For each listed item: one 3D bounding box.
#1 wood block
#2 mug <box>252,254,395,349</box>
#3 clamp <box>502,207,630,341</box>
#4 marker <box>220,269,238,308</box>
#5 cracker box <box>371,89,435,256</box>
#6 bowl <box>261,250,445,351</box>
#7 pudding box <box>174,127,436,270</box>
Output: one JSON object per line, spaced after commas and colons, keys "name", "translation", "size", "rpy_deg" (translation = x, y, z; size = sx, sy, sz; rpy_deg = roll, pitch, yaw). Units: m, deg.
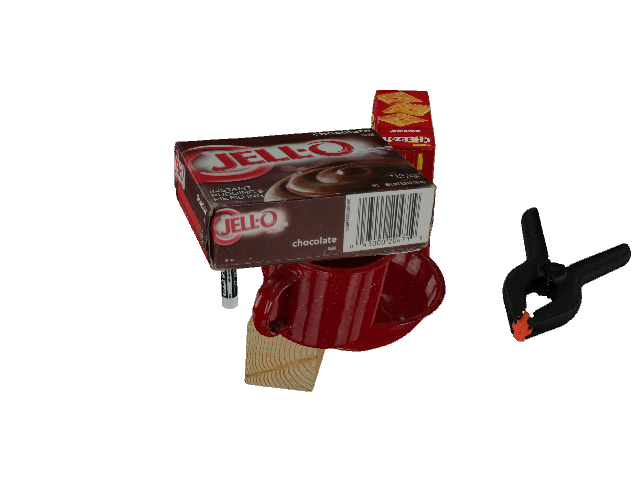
{"name": "wood block", "translation": [-0.037, 0.114, 1.431], "size": [0.091, 0.090, 0.206], "rpy_deg": [6, 19, 5]}
{"name": "mug", "translation": [-0.004, 0.025, 0.718], "size": [0.093, 0.081, 0.117], "rpy_deg": [31, 45, 22]}
{"name": "clamp", "translation": [0.232, 0.032, 1.107], "size": [0.120, 0.039, 0.171], "rpy_deg": [27, 50, 30]}
{"name": "marker", "translation": [-0.105, 0.024, 1.212], "size": [0.020, 0.121, 0.020], "rpy_deg": [0, 33, 0]}
{"name": "cracker box", "translation": [0.089, -0.064, 1.204], "size": [0.072, 0.164, 0.213], "rpy_deg": [2, 24, 4]}
{"name": "bowl", "translation": [0.025, 0.048, 0.932], "size": [0.162, 0.055, 0.162], "rpy_deg": [7, 30, -4]}
{"name": "pudding box", "translation": [-0.011, -0.024, 0.535], "size": [0.113, 0.039, 0.090], "rpy_deg": [-4, 26, -17]}
